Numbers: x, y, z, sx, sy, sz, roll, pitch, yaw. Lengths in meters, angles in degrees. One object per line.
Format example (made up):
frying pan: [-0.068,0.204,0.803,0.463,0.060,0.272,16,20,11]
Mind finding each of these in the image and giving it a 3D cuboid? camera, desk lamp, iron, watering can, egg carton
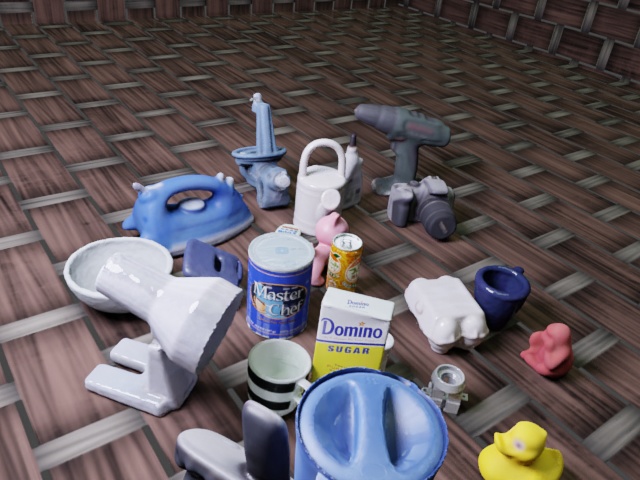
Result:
camera: [0.230,-0.070,1.224,0.143,0.101,0.136,1,33,-9]
desk lamp: [-0.206,0.123,0.742,0.203,0.214,0.118,14,34,12]
iron: [-0.239,-0.068,1.097,0.259,0.141,0.118,-17,40,-32]
watering can: [0.006,-0.109,1.156,0.101,0.194,0.172,-15,39,-30]
egg carton: [0.206,0.120,0.956,0.107,0.069,0.150,-4,34,-16]

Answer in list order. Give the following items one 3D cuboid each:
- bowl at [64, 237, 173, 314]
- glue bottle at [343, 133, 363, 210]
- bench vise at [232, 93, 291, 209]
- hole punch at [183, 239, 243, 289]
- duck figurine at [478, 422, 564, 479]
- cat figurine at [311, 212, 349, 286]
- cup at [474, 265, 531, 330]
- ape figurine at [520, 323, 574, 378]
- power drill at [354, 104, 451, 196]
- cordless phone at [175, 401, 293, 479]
bowl: [-0.323,0.068,0.934,0.167,0.075,0.167,5,33,-3]
glue bottle: [0.065,-0.152,1.253,0.078,0.173,0.037,-23,43,-38]
bench vise: [-0.107,-0.193,1.242,0.122,0.220,0.206,-25,44,-39]
hole punch: [-0.180,0.054,0.966,0.101,0.091,0.108,1,33,-8]
duck figurine: [0.261,0.268,0.724,0.104,0.086,0.077,5,33,-3]
cat figurine: [0.010,0.004,1.054,0.067,0.118,0.128,23,36,24]
cup: [0.309,0.099,0.984,0.091,0.095,0.118,29,39,31]
ape figurine: [0.362,0.167,0.892,0.076,0.092,0.078,16,34,14]
power drill: [0.181,-0.209,1.329,0.230,0.208,0.075,0,33,-10]
cordless phone: [-0.091,0.226,0.632,0.147,0.185,0.094,21,35,21]
